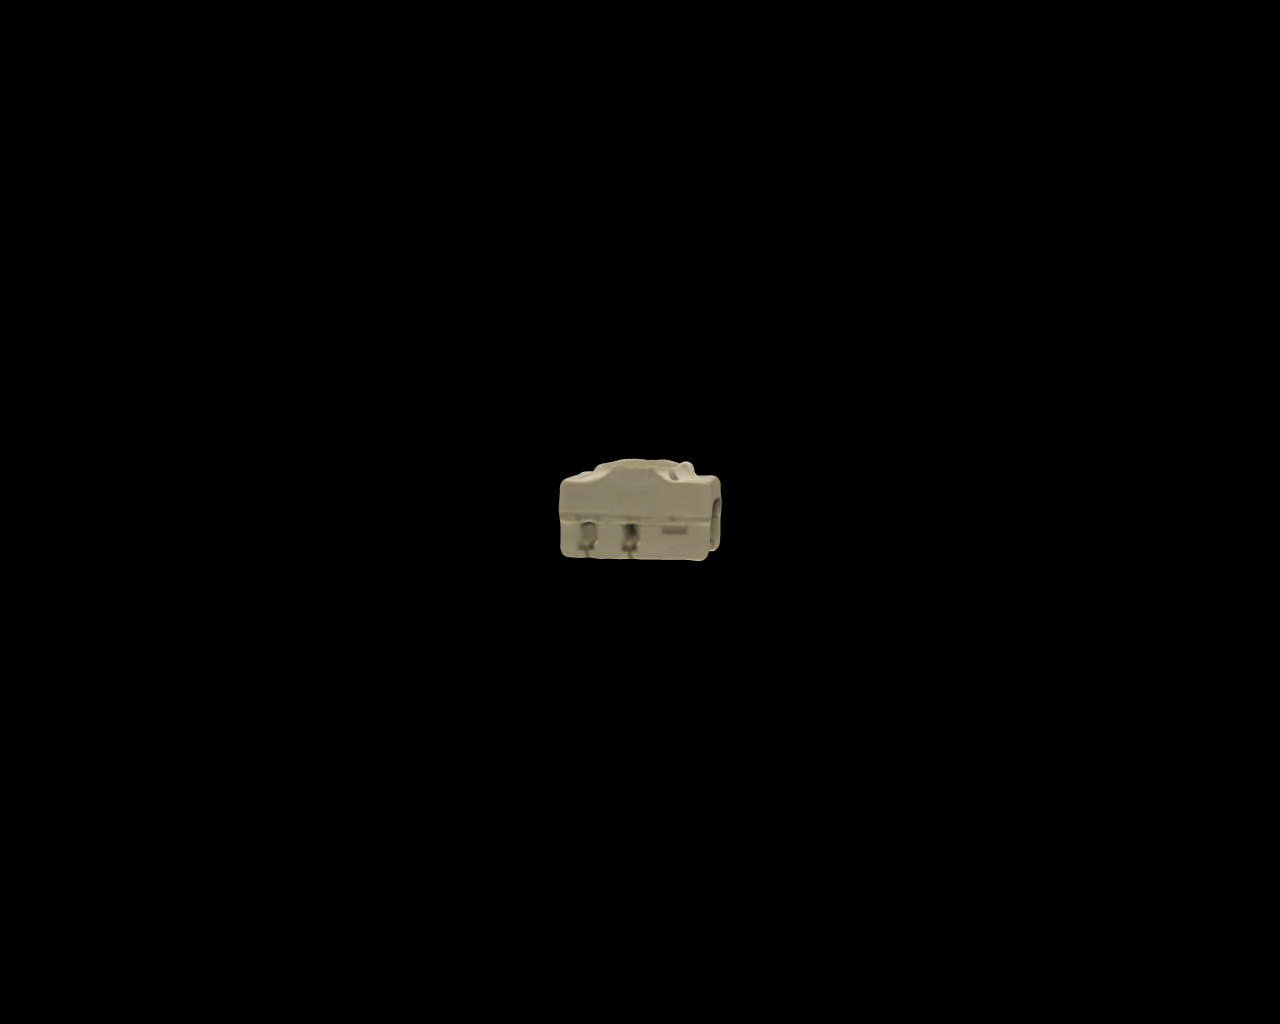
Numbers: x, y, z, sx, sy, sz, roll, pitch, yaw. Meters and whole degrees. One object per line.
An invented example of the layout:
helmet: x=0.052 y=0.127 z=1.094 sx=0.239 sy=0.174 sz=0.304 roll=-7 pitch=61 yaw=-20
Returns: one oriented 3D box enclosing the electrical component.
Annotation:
electrical component: x=0.001 y=-0.003 z=0.650 sx=0.089 sy=0.055 sz=0.050 roll=2 pitch=8 yaw=14
